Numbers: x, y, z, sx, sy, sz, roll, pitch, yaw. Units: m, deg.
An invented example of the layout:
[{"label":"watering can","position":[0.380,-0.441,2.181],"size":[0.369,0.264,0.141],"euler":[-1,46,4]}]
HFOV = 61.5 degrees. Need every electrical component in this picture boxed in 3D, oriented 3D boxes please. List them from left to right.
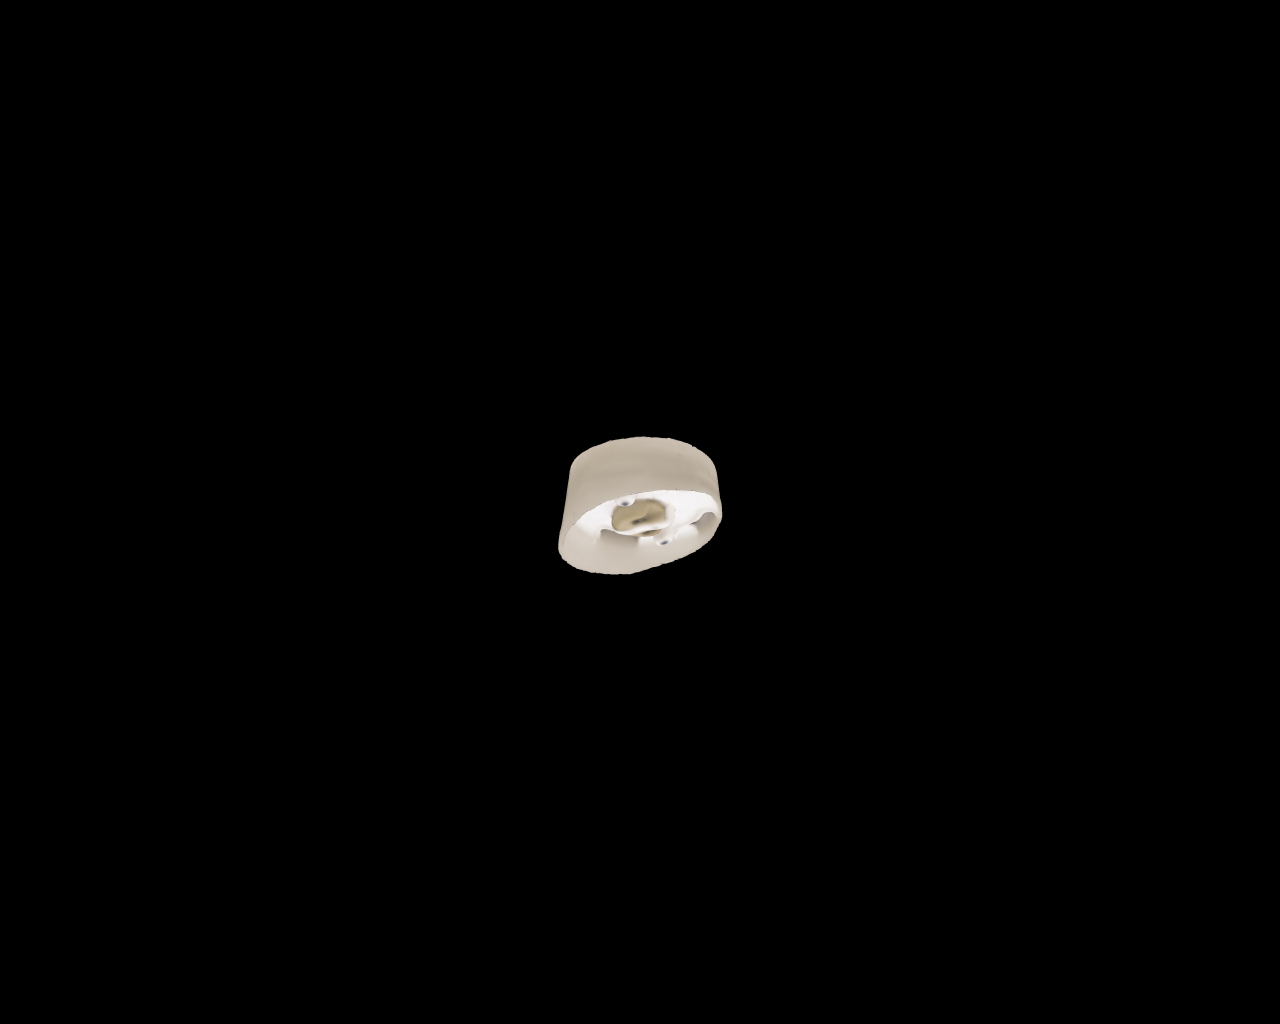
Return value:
[{"label":"electrical component","position":[0.001,-0.003,0.650],"size":[0.099,0.064,0.099],"euler":[0,-26,0]}]
